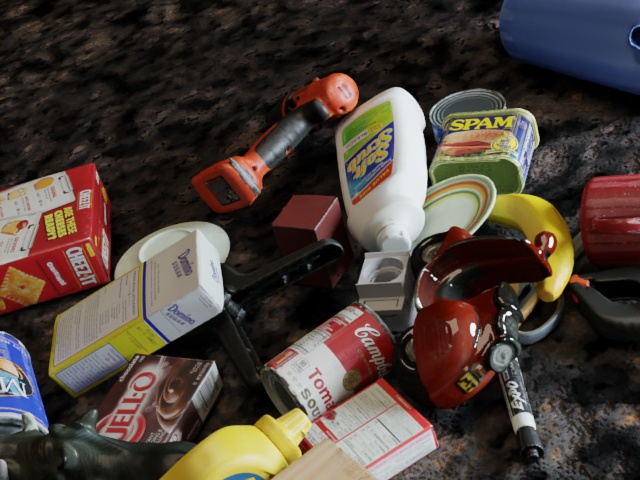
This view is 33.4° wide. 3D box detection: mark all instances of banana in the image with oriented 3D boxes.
[{"bbox_3d":[0.194,-0.003,0.978,0.070,0.037,0.198,-48,22,7],"label":"banana"}]

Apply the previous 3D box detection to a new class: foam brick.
[{"bbox_3d":[-0.007,0.001,1.048,0.051,0.078,0.053,7,41,29],"label":"foam brick"}]

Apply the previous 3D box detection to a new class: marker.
[{"bbox_3d":[0.157,0.130,0.847,0.020,0.020,0.121,-14,34,6],"label":"marker"}]

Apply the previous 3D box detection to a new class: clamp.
[{"bbox_3d":[0.279,0.064,0.866,0.172,0.039,0.120,4,34,36],"label":"clamp"},{"bbox_3d":[-0.088,0.072,1.008,0.210,0.036,0.164,-5,48,36],"label":"clamp"}]

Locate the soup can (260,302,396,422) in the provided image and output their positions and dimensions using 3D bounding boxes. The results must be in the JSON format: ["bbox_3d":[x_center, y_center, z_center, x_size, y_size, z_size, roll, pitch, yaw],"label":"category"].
[{"bbox_3d":[0.009,0.107,0.902,0.102,0.068,0.069,-34,37,-20],"label":"soup can"}]

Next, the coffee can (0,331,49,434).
[{"bbox_3d":[-0.295,0.157,0.941,0.102,0.103,0.140,-25,35,-10],"label":"coffee can"}]

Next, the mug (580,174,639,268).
[{"bbox_3d":[0.272,-0.015,0.925,0.082,0.093,0.117,-2,7,30],"label":"mug"}]

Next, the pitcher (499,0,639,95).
[{"bbox_3d":[0.329,-0.234,1.195,0.145,0.149,0.243,-48,39,-14],"label":"pitcher"}]

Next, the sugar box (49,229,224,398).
[{"bbox_3d":[-0.174,0.070,1.017,0.176,0.048,0.093,-28,35,13],"label":"sugar box"}]

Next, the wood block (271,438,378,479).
[{"bbox_3d":[-0.039,0.242,0.717,0.205,0.091,0.090,-34,38,-21],"label":"wood block"}]

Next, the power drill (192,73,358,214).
[{"bbox_3d":[-0.058,-0.110,1.213,0.187,0.057,0.185,-46,13,-23],"label":"power drill"}]

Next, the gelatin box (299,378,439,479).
[{"bbox_3d":[0.037,0.160,0.850,0.089,0.030,0.073,-30,38,-16],"label":"gelatin box"}]

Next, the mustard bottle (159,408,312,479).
[{"bbox_3d":[-0.081,0.189,0.762,0.191,0.096,0.058,-40,51,-17],"label":"mustard bottle"}]

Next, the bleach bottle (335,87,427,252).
[{"bbox_3d":[0.071,-0.063,1.092,0.103,0.068,0.251,-31,29,15],"label":"bleach bottle"}]

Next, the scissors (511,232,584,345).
[{"bbox_3d":[0.201,0.023,0.978,0.096,0.016,0.201,4,39,30],"label":"scissors"}]

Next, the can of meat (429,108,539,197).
[{"bbox_3d":[0.170,-0.088,1.112,0.102,0.057,0.083,-1,41,24],"label":"can of meat"}]

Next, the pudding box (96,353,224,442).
[{"bbox_3d":[-0.148,0.153,0.935,0.090,0.039,0.113,3,39,28],"label":"pudding box"}]

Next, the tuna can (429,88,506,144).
[{"bbox_3d":[0.167,-0.133,1.194,0.086,0.034,0.086,-12,35,9],"label":"tuna can"}]

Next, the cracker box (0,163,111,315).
[{"bbox_3d":[-0.344,0.009,1.198,0.213,0.072,0.164,-16,35,1],"label":"cracker box"}]
